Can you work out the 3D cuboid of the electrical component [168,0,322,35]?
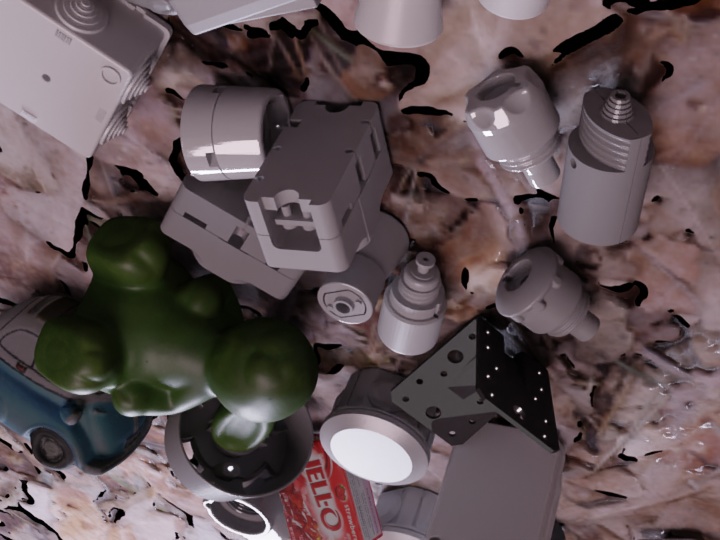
[{"bbox_3d":[-0.057,-0.155,0.518,0.096,0.061,0.061,-10,129,32],"label":"electrical component"}]

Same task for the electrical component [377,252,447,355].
[{"bbox_3d":[0.035,0.019,0.672,0.040,0.040,0.078,18,138,7],"label":"electrical component"}]

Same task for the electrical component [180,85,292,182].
[{"bbox_3d":[-0.068,-0.078,0.611,0.047,0.055,0.055,2,134,19],"label":"electrical component"}]

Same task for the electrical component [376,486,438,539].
[{"bbox_3d":[0.042,0.216,0.867,0.080,0.051,0.080,13,137,12],"label":"electrical component"}]

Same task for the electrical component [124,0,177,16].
[{"bbox_3d":[-0.119,-0.158,0.565,0.061,0.035,0.035,20,139,7],"label":"electrical component"}]

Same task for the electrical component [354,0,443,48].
[{"bbox_3d":[0.021,-0.144,0.509,0.044,0.044,0.065,15,133,10],"label":"electrical component"}]

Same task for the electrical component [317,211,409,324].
[{"bbox_3d":[0.000,0.000,0.650,0.044,0.065,0.044,13,138,12],"label":"electrical component"}]

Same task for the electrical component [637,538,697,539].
[{"bbox_3d":[0.238,0.241,0.796,0.050,0.055,0.089,-10,129,33],"label":"electrical component"}]

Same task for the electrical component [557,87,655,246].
[{"bbox_3d":[0.127,-0.056,0.548,0.043,0.043,0.081,12,137,13],"label":"electrical component"}]

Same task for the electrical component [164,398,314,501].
[{"bbox_3d":[-0.093,0.123,0.800,0.099,0.099,0.064,38,143,-15],"label":"electrical component"}]

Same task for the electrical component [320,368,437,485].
[{"bbox_3d":[0.016,0.113,0.771,0.080,0.051,0.080,13,137,12],"label":"electrical component"}]

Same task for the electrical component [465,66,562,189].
[{"bbox_3d":[0.083,-0.070,0.554,0.043,0.043,0.062,-11,129,34],"label":"electrical component"}]

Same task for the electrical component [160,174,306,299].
[{"bbox_3d":[-0.070,-0.029,0.664,0.089,0.050,0.055,30,138,-7],"label":"electrical component"}]

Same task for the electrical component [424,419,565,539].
[{"bbox_3d":[0.094,0.167,0.744,0.078,0.113,0.057,9,139,17],"label":"electrical component"}]

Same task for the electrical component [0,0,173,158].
[{"bbox_3d":[-0.168,-0.122,0.614,0.100,0.048,0.099,33,138,-10],"label":"electrical component"}]

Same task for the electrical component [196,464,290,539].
[{"bbox_3d":[-0.089,0.178,0.881,0.054,0.059,0.095,-9,129,32],"label":"electrical component"}]

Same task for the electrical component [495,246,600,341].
[{"bbox_3d":[0.114,0.019,0.634,0.062,0.048,0.048,35,138,-22],"label":"electrical component"}]

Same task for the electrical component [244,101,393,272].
[{"bbox_3d":[-0.020,-0.044,0.595,0.050,0.089,0.055,5,135,21],"label":"electrical component"}]

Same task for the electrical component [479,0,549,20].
[{"bbox_3d":[0.074,-0.146,0.483,0.044,0.044,0.065,18,143,7],"label":"electrical component"}]
